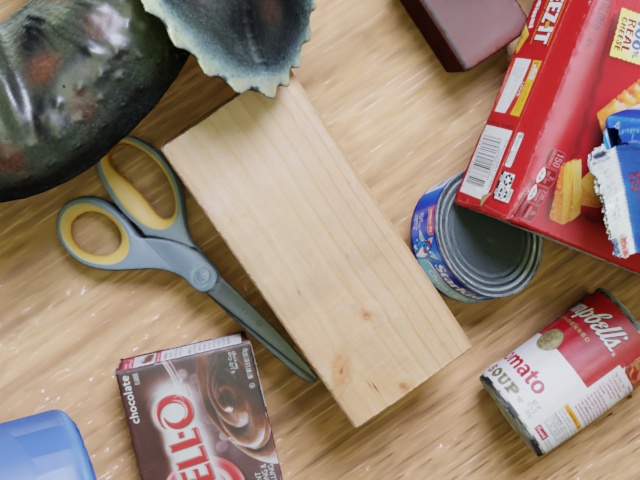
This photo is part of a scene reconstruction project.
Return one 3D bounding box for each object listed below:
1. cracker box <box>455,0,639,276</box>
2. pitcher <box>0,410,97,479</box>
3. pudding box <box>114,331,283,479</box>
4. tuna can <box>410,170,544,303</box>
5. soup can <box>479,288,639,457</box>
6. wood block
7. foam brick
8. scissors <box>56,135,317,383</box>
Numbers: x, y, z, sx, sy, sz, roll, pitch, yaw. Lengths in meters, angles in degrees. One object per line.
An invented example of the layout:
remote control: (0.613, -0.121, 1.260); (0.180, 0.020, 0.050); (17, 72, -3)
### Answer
cracker box: (0.213, -0.060, 0.673); (0.213, 0.072, 0.164); (20, 95, -24)
pitcher: (-0.248, 0.188, 0.621); (0.242, 0.149, 0.145); (-17, 139, -19)
pudding box: (-0.078, 0.125, 0.704); (0.090, 0.039, 0.113); (-13, 98, -4)
tuna can: (0.102, -0.003, 0.693); (0.086, 0.034, 0.086); (7, 75, -28)
soup can: (0.167, 0.089, 0.713); (0.102, 0.068, 0.068); (-36, 100, -1)
wood block: (-0.004, 0.000, 0.671); (0.090, 0.091, 0.206); (-35, 100, -1)
foam brick: (0.087, -0.152, 0.681); (0.051, 0.053, 0.078); (-35, 101, -1)
scissors: (-0.094, 0.028, 0.681); (0.096, 0.016, 0.202); (-32, 86, 7)
